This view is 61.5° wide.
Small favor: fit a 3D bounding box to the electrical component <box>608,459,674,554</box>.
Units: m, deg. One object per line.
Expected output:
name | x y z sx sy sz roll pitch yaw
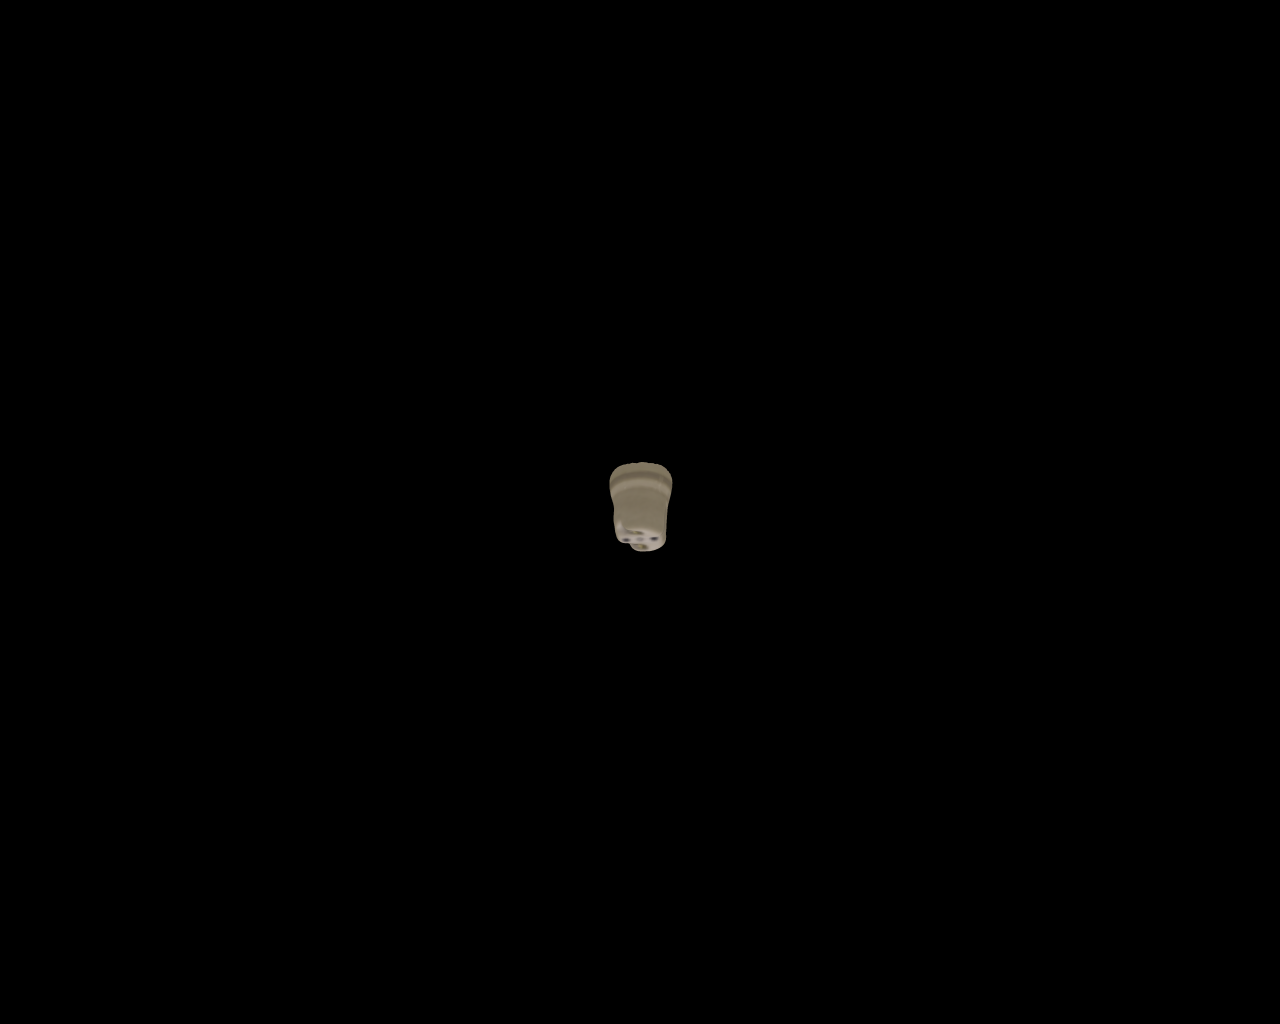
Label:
electrical component | 0.001 -0.003 0.650 0.040 0.046 0.040 0 -29 0
